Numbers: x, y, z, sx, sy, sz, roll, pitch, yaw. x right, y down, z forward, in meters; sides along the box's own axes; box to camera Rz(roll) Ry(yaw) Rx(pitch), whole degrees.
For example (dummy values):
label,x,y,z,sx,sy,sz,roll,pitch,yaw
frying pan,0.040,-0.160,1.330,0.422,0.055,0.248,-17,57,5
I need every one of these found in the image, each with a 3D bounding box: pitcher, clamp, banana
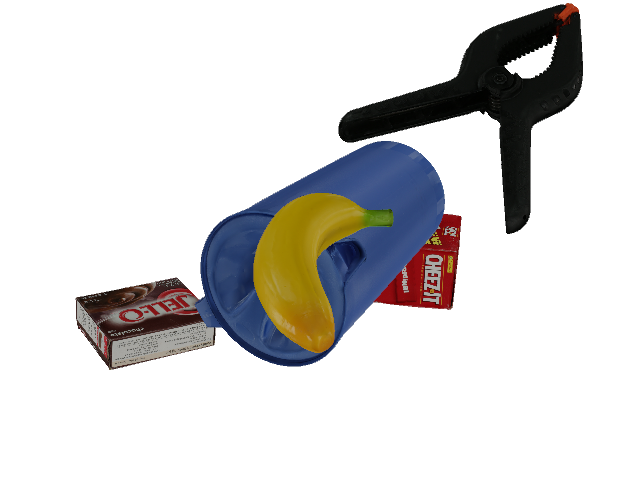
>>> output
label,x,y,z,sx,sy,sz,roll,pitch,yaw
pitcher,0.007,0.001,0.929,0.149,0.145,0.242,23,31,20
clamp,0.141,-0.102,0.807,0.165,0.209,0.036,40,-21,28
banana,-0.005,0.008,0.643,0.070,0.037,0.197,4,24,13

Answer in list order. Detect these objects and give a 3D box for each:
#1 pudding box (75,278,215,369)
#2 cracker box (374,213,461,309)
label,x,y,z,sx,sy,sz,roll,pitch,yaw
pudding box,-0.170,0.079,1.041,0.113,0.039,0.090,-13,30,-29
cracker box,0.041,0.015,1.149,0.214,0.072,0.164,5,15,8
